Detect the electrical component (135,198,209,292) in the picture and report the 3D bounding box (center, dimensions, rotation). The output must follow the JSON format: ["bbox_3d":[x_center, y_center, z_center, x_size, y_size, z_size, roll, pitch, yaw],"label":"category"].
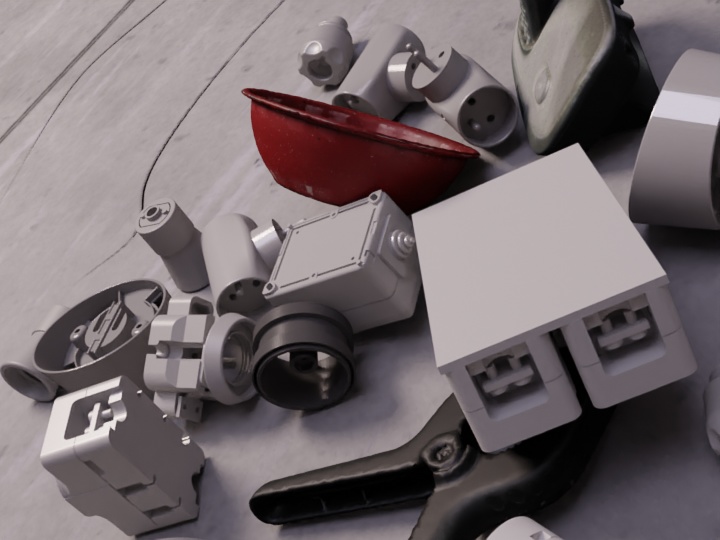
[{"bbox_3d":[-0.133,-0.021,0.784,0.044,0.065,0.044,-19,42,18],"label":"electrical component"}]

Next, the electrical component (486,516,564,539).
[{"bbox_3d":[0.081,0.144,0.474,0.047,0.055,0.055,22,65,42],"label":"electrical component"}]

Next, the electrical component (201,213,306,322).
[{"bbox_3d":[-0.068,-0.009,0.741,0.079,0.044,0.077,-30,39,6],"label":"electrical component"}]

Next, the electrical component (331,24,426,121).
[{"bbox_3d":[0.029,-0.144,0.808,0.079,0.044,0.077,6,54,39],"label":"electrical component"}]

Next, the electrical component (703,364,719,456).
[{"bbox_3d":[0.179,0.058,0.505,0.035,0.035,0.061,-15,41,23],"label":"electrical component"}]

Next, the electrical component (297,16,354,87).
[{"bbox_3d":[-0.025,-0.184,0.889,0.043,0.043,0.062,-9,45,29],"label":"electrical component"}]

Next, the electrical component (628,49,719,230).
[{"bbox_3d":[0.183,-0.069,0.584,0.064,0.099,0.099,15,60,36],"label":"electrical component"}]

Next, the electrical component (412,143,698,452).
[{"bbox_3d":[0.093,0.009,0.557,0.105,0.060,0.186,-23,22,9],"label":"electrical component"}]

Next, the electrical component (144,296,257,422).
[{"bbox_3d":[-0.096,0.056,0.683,0.057,0.058,0.078,-1,74,29],"label":"electrical component"}]

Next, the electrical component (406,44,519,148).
[{"bbox_3d":[0.063,-0.126,0.730,0.043,0.079,0.077,-49,27,11],"label":"electrical component"}]

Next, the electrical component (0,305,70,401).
[{"bbox_3d":[-0.229,0.058,0.793,0.044,0.044,0.065,-4,44,33],"label":"electrical component"}]

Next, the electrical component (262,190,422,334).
[{"bbox_3d":[0.000,0.000,0.661,0.096,0.061,0.061,-18,41,36],"label":"electrical component"}]

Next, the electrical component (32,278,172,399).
[{"bbox_3d":[-0.168,0.048,0.739,0.099,0.064,0.099,-20,42,19],"label":"electrical component"}]

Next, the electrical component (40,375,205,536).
[{"bbox_3d":[-0.141,0.112,0.636,0.056,0.089,0.050,-19,42,19],"label":"electrical component"}]

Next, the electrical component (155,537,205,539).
[{"bbox_3d":[-0.098,0.177,0.550,0.080,0.080,0.051,-27,45,11],"label":"electrical component"}]
